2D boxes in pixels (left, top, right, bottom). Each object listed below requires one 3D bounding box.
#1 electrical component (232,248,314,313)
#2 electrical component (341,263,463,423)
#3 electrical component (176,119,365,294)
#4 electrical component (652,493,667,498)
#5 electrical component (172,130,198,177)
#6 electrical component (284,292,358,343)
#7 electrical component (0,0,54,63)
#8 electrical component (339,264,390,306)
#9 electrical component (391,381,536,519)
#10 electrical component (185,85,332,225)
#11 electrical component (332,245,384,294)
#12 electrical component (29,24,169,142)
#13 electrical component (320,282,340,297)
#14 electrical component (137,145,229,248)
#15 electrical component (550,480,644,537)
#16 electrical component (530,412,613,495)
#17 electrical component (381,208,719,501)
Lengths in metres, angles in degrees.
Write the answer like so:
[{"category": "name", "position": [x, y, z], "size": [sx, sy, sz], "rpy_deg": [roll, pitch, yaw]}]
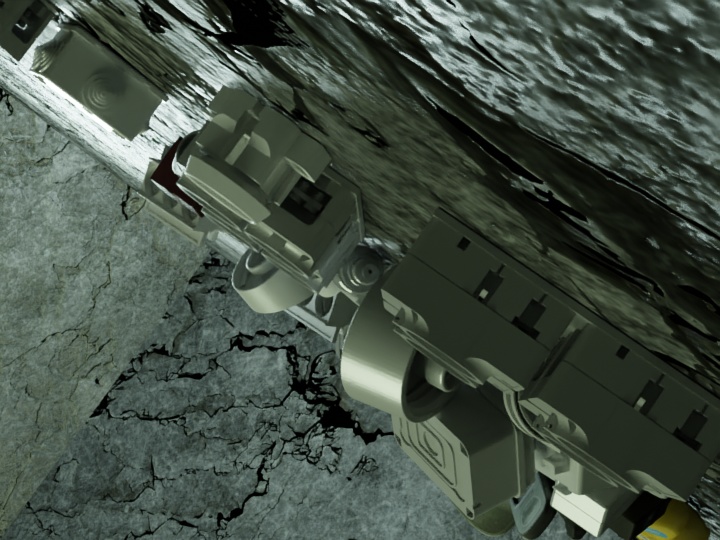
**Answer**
[{"category": "electrical component", "position": [-0.088, 0.002, 1.169], "size": [0.064, 0.099, 0.099], "rpy_deg": [46, 170, -31]}, {"category": "electrical component", "position": [0.044, 0.053, 0.738], "size": [0.060, 0.108, 0.108], "rpy_deg": [25, 170, 30]}, {"category": "electrical component", "position": [-0.058, -0.043, 0.752], "size": [0.105, 0.060, 0.186], "rpy_deg": [35, 175, 5]}, {"category": "electrical component", "position": [0.218, 0.144, 0.812], "size": [0.061, 0.035, 0.035], "rpy_deg": [41, 173, -21]}, {"category": "electrical component", "position": [-0.110, -0.076, 0.879], "size": [0.079, 0.043, 0.077], "rpy_deg": [35, 175, -1]}, {"category": "electrical component", "position": [-0.038, 0.028, 1.223], "size": [0.063, 0.078, 0.121], "rpy_deg": [12, -171, -35]}, {"category": "electrical component", "position": [-0.293, -0.205, 0.828], "size": [0.089, 0.055, 0.050], "rpy_deg": [34, 175, 13]}, {"category": "electrical component", "position": [0.020, 0.022, 0.949], "size": [0.064, 0.042, 0.081], "rpy_deg": [36, 176, 37]}, {"category": "electrical component", "position": [0.075, 0.118, 0.798], "size": [0.113, 0.057, 0.078], "rpy_deg": [40, 146, 49]}, {"category": "electrical component", "position": [-0.065, -0.064, 0.629], "size": [0.078, 0.057, 0.058], "rpy_deg": [33, 174, 21]}, {"category": "electrical component", "position": [0.000, 0.000, 0.875], "size": [0.040, 0.040, 0.078], "rpy_deg": [37, 175, -10]}, {"category": "electrical component", "position": [-0.210, -0.148, 0.855], "size": [0.100, 0.048, 0.100], "rpy_deg": [38, 175, -28]}, {"category": "electrical component", "position": [-0.059, -0.016, 1.086], "size": [0.077, 0.044, 0.079], "rpy_deg": [39, 174, -38]}, {"category": "electrical component", "position": [-0.185, -0.081, 1.192], "size": [0.063, 0.078, 0.121], "rpy_deg": [10, -165, -45]}, {"category": "electrical component", "position": [0.198, 0.152, 0.848], "size": [0.047, 0.083, 0.075], "rpy_deg": [32, 136, 31]}, {"category": "electrical component", "position": [0.145, 0.118, 0.814], "size": [0.079, 0.063, 0.121], "rpy_deg": [-8, -163, -26]}, {"category": "electrical component", "position": [0.101, 0.052, 0.594], "size": [0.186, 0.060, 0.105], "rpy_deg": [35, 175, 7]}]
